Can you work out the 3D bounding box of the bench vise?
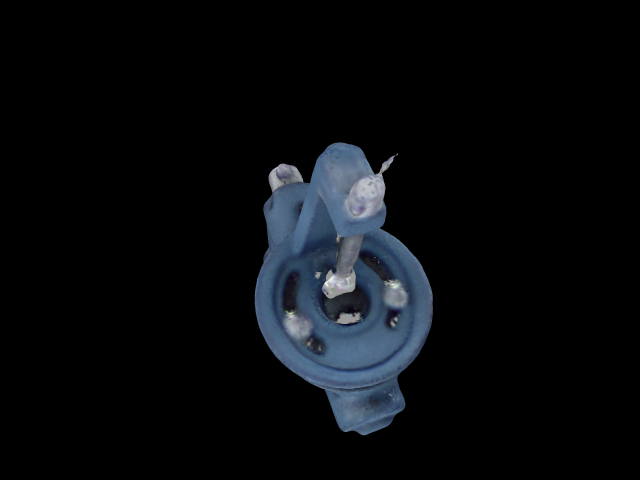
[{"bbox_3d":[-0.006,0.007,0.395,0.122,0.220,0.206,-31,55,-24],"label":"bench vise"}]
